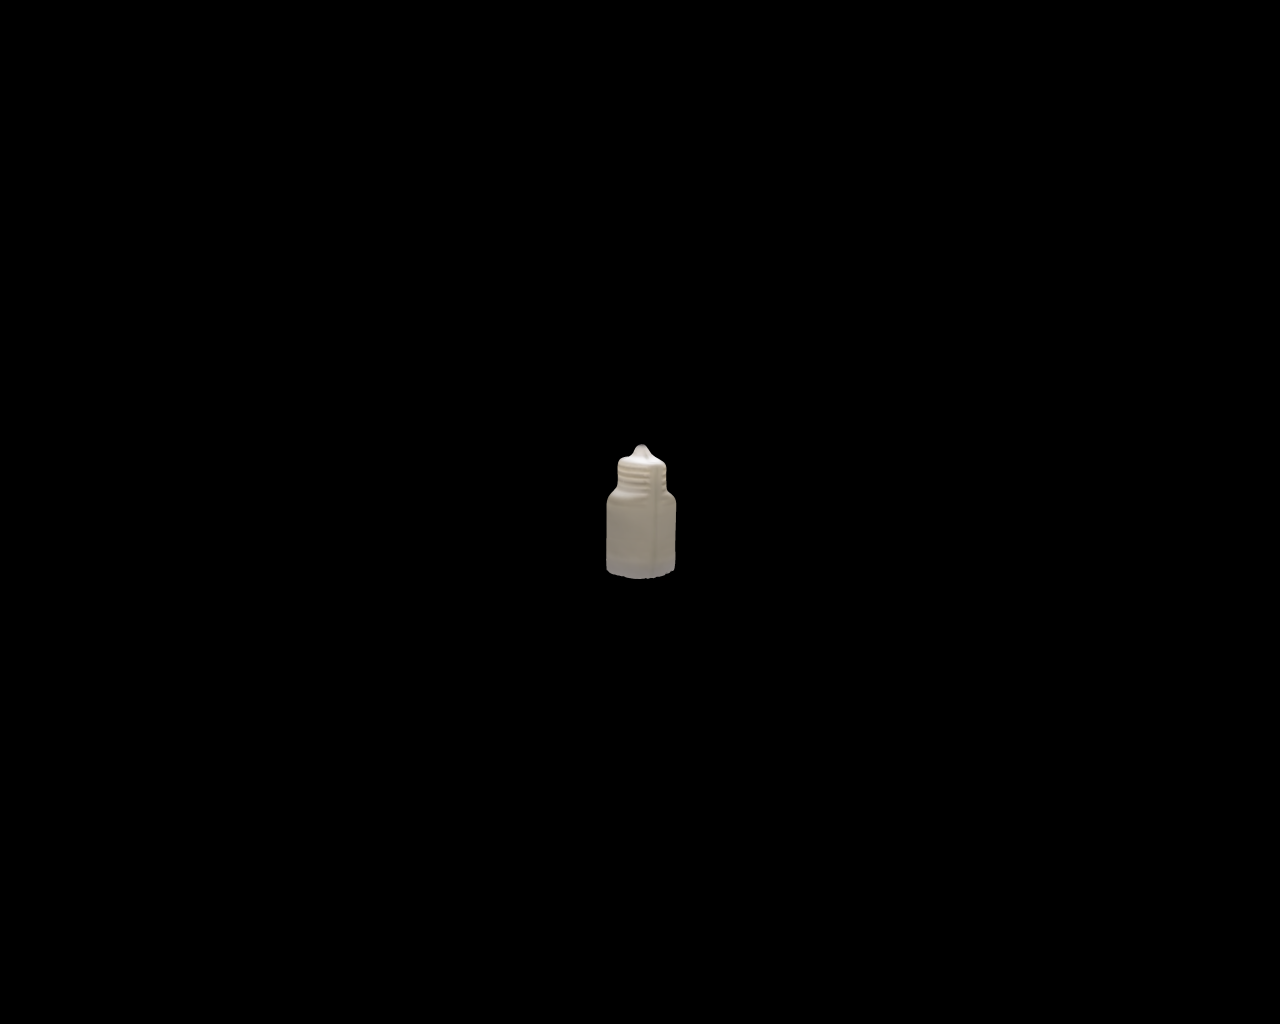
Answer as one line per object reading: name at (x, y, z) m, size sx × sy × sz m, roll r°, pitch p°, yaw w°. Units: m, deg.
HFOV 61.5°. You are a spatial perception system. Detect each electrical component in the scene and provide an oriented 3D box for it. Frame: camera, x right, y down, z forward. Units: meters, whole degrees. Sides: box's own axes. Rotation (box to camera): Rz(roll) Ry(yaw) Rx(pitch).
electrical component at (0.001, -0.003, 0.650) m, size 0.043 × 0.080 × 0.043 m, roll 0°, pitch 10°, yaw 0°
